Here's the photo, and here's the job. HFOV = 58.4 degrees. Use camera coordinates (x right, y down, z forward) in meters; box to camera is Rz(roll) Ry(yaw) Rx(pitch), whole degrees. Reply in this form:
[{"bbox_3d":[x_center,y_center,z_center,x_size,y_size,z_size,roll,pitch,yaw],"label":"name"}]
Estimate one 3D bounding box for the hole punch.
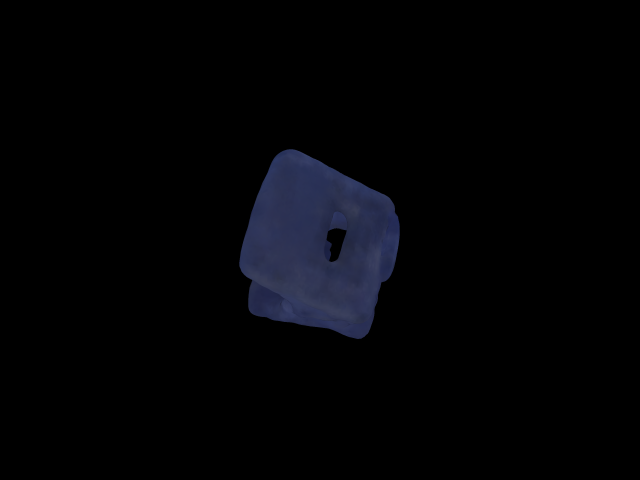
[{"bbox_3d":[0.004,0.001,0.400,0.101,0.091,0.109,11,60,7],"label":"hole punch"}]
